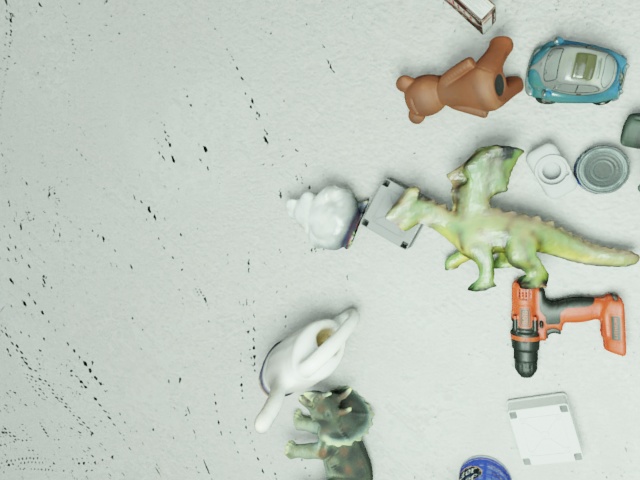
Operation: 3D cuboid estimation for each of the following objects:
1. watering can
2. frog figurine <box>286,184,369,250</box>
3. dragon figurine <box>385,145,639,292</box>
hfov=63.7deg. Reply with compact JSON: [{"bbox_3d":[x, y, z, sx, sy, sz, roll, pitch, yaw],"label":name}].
[{"bbox_3d":[-0.050,0.250,0.993,0.104,0.353,0.220,50,136,0],"label":"watering can"},{"bbox_3d":[0.003,-0.053,1.045,0.160,0.125,0.134,21,122,6],"label":"frog figurine"},{"bbox_3d":[0.323,-0.046,0.903,0.409,0.124,0.240,-8,105,14],"label":"dragon figurine"}]
